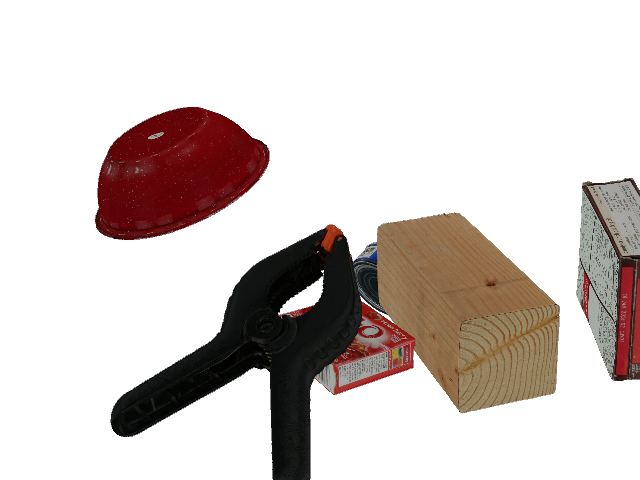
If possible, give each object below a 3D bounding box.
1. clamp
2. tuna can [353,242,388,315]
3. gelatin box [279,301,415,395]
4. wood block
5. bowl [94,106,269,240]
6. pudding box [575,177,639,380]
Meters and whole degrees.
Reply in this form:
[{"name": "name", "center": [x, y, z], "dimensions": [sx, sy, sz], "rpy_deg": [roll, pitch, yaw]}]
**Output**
[{"name": "clamp", "center": [-0.021, 0.066, 0.591], "dimensions": [0.120, 0.171, 0.039], "rpy_deg": [29, -26, 25]}, {"name": "tuna can", "center": [0.076, 0.045, 1.218], "dimensions": [0.086, 0.086, 0.033], "rpy_deg": [0, 38, 50]}, {"name": "gelatin box", "center": [0.018, 0.077, 0.818], "dimensions": [0.073, 0.030, 0.089], "rpy_deg": [-14, 28, -28]}, {"name": "wood block", "center": [0.127, 0.057, 0.971], "dimensions": [0.090, 0.090, 0.206], "rpy_deg": [-9, 25, -13]}, {"name": "bowl", "center": [-0.127, -0.067, 0.903], "dimensions": [0.162, 0.055, 0.162], "rpy_deg": [-18, 28, 10]}, {"name": "pudding box", "center": [0.195, 0.023, 0.687], "dimensions": [0.039, 0.090, 0.113], "rpy_deg": [-3, 27, 1]}]
